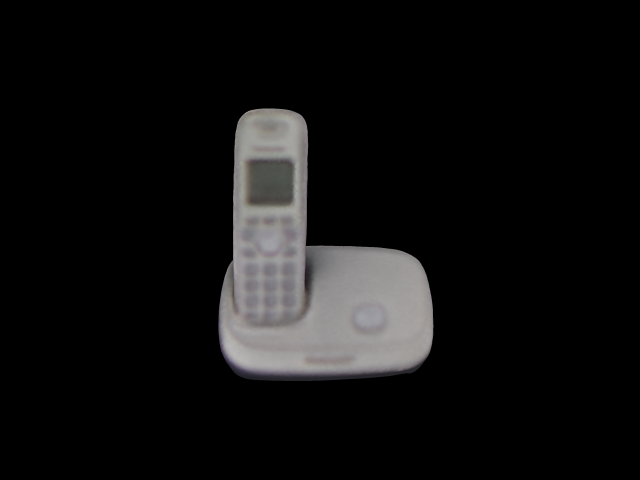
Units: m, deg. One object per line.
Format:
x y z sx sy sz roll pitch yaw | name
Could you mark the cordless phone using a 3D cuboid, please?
0.004 0.001 0.400 0.147 0.185 0.094 0 7 -3 | cordless phone
